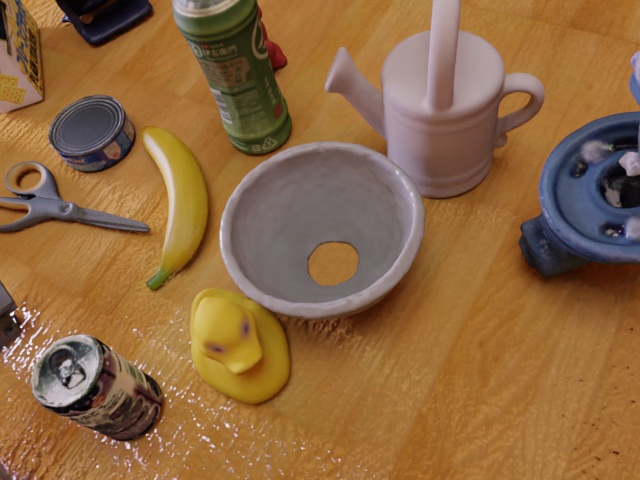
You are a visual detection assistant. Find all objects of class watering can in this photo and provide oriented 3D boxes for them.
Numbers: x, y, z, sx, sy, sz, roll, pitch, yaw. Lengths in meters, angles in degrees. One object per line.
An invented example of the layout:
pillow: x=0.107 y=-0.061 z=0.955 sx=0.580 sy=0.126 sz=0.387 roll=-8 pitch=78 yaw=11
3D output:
watering can: x=0.093 y=-0.128 z=0.478 sx=0.173 sy=0.194 sz=0.101 roll=-14 pitch=58 yaw=2

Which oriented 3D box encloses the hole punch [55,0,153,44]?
hole punch: x=-0.287 y=-0.320 z=0.722 sx=0.109 sy=0.091 sz=0.101 roll=-36 pitch=60 yaw=-11

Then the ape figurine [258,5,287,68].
ape figurine: x=-0.082 y=-0.236 z=0.634 sx=0.076 sy=0.092 sz=0.078 roll=-4 pitch=59 yaw=8

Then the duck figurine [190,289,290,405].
duck figurine: x=-0.073 y=0.073 z=0.452 sx=0.077 sy=0.086 sz=0.104 roll=-35 pitch=60 yaw=-11

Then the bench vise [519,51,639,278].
bench vise: x=0.248 y=-0.066 z=0.397 sx=0.207 sy=0.220 sz=0.121 roll=-29 pitch=59 yaw=-7

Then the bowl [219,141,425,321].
bowl: x=0.004 y=0.002 z=0.487 sx=0.167 sy=0.075 sz=0.167 roll=-5 pitch=59 yaw=8

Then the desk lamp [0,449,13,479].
desk lamp: x=-0.284 y=0.164 z=0.361 sx=0.117 sy=0.214 sz=0.203 roll=35 pitch=71 yaw=26
